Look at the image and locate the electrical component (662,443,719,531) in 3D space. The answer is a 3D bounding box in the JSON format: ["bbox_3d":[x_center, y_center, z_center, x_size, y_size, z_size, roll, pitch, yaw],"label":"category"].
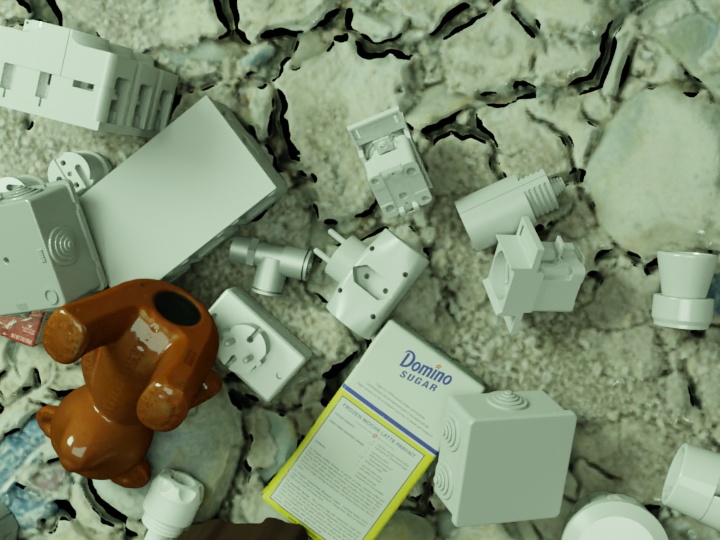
[{"bbox_3d":[0.259,0.162,0.809,0.047,0.055,0.055,21,96,9],"label":"electrical component"}]

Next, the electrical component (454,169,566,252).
[{"bbox_3d":[0.118,-0.049,0.819,0.081,0.043,0.043,-24,90,8],"label":"electrical component"}]

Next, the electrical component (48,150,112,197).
[{"bbox_3d":[-0.224,-0.076,0.858,0.040,0.046,0.040,0,94,7],"label":"electrical component"}]

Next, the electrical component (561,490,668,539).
[{"bbox_3d":[0.193,0.210,0.821,0.080,0.051,0.080,0,93,7],"label":"electrical component"}]

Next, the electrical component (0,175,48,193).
[{"bbox_3d":[-0.273,-0.057,0.865,0.040,0.046,0.040,0,93,7],"label":"electrical component"}]

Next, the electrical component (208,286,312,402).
[{"bbox_3d":[-0.088,0.059,0.834,0.083,0.076,0.047,42,97,3],"label":"electrical component"}]

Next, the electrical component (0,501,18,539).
[{"bbox_3d":[-0.326,0.227,0.885,0.080,0.051,0.080,0,93,7],"label":"electrical component"}]

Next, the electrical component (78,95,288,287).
[{"bbox_3d":[-0.143,-0.053,0.842,0.150,0.062,0.089,-37,88,7],"label":"electrical component"}]

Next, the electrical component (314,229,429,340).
[{"bbox_3d":[0.000,0.000,0.837,0.079,0.043,0.077,38,94,13],"label":"electrical component"}]

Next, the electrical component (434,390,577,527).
[{"bbox_3d":[0.106,0.138,0.806,0.100,0.048,0.099,-1,110,-20],"label":"electrical component"}]

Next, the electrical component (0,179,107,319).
[{"bbox_3d":[-0.250,-0.014,0.808,0.100,0.048,0.099,-8,106,29],"label":"electrical component"}]

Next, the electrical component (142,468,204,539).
[{"bbox_3d":[-0.155,0.195,0.867,0.043,0.043,0.062,25,98,5],"label":"electrical component"}]

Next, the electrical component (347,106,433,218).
[{"bbox_3d":[0.026,-0.077,0.812,0.042,0.063,0.081,-22,131,7],"label":"electrical component"}]

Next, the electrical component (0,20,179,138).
[{"bbox_3d":[-0.202,-0.140,0.799,0.089,0.150,0.061,15,96,6],"label":"electrical component"}]

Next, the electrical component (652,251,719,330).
[{"bbox_3d":[0.244,0.015,0.807,0.045,0.045,0.055,5,94,7],"label":"electrical component"}]

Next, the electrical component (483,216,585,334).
[{"bbox_3d":[0.132,0.005,0.808,0.064,0.042,0.081,3,128,-12],"label":"electrical component"}]
